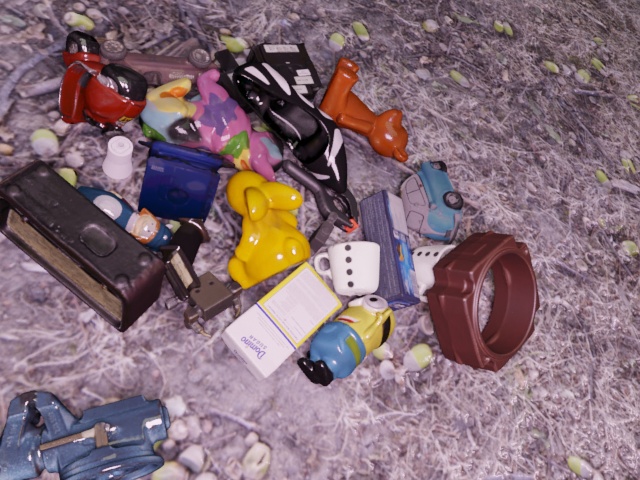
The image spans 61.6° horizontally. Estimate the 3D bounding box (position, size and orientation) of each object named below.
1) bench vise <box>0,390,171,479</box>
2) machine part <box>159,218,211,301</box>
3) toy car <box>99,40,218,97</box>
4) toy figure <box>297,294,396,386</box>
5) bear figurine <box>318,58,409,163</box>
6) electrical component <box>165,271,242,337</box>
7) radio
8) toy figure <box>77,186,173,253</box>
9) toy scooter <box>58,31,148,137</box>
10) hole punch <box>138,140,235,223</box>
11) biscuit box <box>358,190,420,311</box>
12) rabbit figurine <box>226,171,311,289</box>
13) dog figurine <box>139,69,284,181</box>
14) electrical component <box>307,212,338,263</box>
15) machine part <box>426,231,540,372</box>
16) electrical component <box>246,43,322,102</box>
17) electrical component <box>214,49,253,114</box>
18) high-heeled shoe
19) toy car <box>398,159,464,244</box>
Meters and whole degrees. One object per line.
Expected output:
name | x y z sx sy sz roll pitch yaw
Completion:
bench vise | -0.271 0.281 0.597 0.223 0.128 0.241 -5 61 -28
machine part | -0.196 0.020 0.780 0.139 0.039 0.084 -86 154 -52
toy car | -0.271 -0.278 0.893 0.202 0.089 0.053 -2 62 -27
toy figure | 0.045 0.153 0.825 0.082 0.089 0.180 26 47 28
bear figurine | 0.098 -0.239 1.022 0.196 0.131 0.120 24 30 -5
electrical component | -0.163 0.093 0.787 0.078 0.045 0.102 31 48 27
radio | -0.315 0.009 0.704 0.229 0.131 0.073 39 54 -2
toy figure | -0.284 -0.025 0.783 0.154 0.058 0.064 25 95 -13
toy scooter | -0.334 -0.212 0.797 0.184 0.135 0.075 40 22 24
hole punch | -0.213 -0.085 0.813 0.142 0.116 0.092 15 68 -17
biscuit box | 0.119 0.018 0.931 0.059 0.063 0.203 20 55 -44
rabbit figurine | -0.092 -0.029 0.808 0.122 0.162 0.173 -20 80 -21
dog figurine | -0.164 -0.156 0.873 0.191 0.108 0.219 -33 84 -34
electrical component | -0.002 -0.003 0.894 0.021 0.063 0.094 35 57 -6
machine part | 0.283 0.102 0.908 0.201 0.087 0.201 -32 114 -34
electrical component | -0.066 -0.305 1.019 0.115 0.058 0.134 -10 71 -26
electrical component | -0.154 -0.282 0.972 0.075 0.047 0.119 -32 81 -34
high-heeled shoe | -0.044 -0.178 0.866 0.248 0.086 0.145 58 29 6
toy car | 0.196 -0.071 0.999 0.103 0.109 0.162 -8 59 -9
